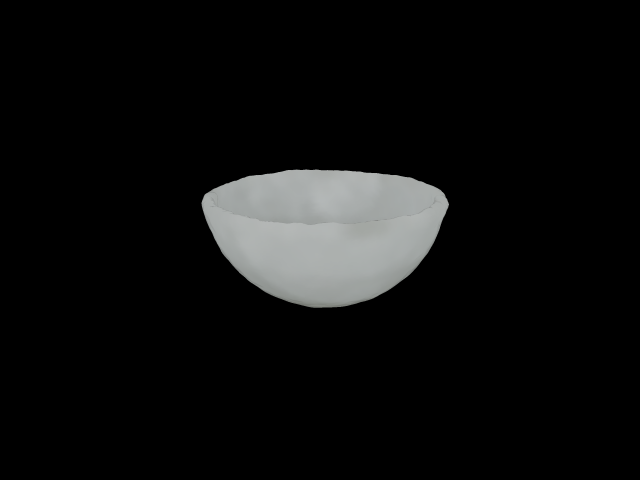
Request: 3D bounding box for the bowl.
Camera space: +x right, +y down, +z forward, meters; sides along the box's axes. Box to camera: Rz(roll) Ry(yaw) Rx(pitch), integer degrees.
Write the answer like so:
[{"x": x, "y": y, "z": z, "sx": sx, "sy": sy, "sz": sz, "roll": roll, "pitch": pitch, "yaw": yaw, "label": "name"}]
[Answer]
[{"x": 0.004, "y": 0.001, "z": 0.400, "sx": 0.167, "sy": 0.075, "sz": 0.167, "roll": 0, "pitch": 18, "yaw": 0, "label": "bowl"}]
